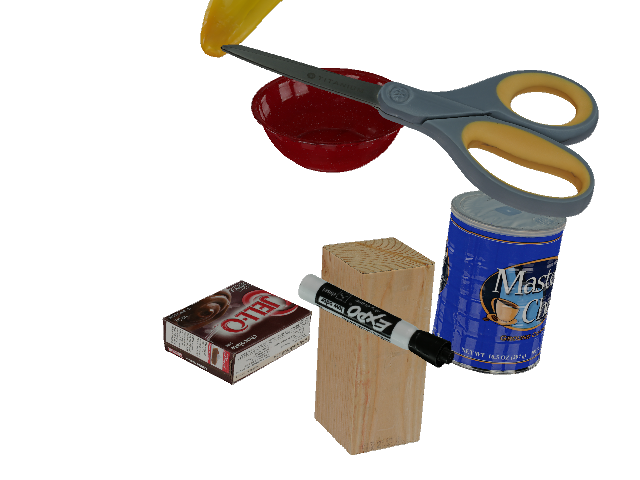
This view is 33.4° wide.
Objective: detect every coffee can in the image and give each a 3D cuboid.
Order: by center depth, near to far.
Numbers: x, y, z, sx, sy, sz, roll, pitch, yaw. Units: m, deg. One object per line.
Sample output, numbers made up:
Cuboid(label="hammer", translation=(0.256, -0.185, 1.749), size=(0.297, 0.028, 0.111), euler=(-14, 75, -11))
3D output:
Cuboid(label="coffee can", translation=(0.161, 0.037, 0.975), size=(0.103, 0.140, 0.103), euler=(5, 21, -2))

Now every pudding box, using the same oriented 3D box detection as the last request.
Cuboid(label="pudding box", translation=(-0.077, 0.083, 0.995), size=(0.090, 0.039, 0.113), euler=(21, 32, 33))

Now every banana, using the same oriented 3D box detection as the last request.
Cuboid(label="banana", translation=(-0.005, -0.174, 0.696), size=(0.197, 0.069, 0.037), euler=(-23, -9, -33))

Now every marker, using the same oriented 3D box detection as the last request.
Cuboid(label="marker", translation=(0.037, 0.053, 0.712), size=(0.121, 0.020, 0.020), euler=(25, 14, 32))

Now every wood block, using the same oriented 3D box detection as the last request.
Cuboid(label="wood block", translation=(0.056, 0.111, 1.142), size=(0.090, 0.206, 0.091), euler=(-7, 21, -25))

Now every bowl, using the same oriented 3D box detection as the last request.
Cuboid(label="bowl", translation=(0.011, -0.115, 1.076), size=(0.162, 0.055, 0.162), euler=(0, 35, 0))

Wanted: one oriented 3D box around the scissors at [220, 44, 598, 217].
Cuboid(label="scissors", translation=(0.056, -0.079, 0.551), size=(0.202, 0.096, 0.016), euler=(32, -32, 16))
